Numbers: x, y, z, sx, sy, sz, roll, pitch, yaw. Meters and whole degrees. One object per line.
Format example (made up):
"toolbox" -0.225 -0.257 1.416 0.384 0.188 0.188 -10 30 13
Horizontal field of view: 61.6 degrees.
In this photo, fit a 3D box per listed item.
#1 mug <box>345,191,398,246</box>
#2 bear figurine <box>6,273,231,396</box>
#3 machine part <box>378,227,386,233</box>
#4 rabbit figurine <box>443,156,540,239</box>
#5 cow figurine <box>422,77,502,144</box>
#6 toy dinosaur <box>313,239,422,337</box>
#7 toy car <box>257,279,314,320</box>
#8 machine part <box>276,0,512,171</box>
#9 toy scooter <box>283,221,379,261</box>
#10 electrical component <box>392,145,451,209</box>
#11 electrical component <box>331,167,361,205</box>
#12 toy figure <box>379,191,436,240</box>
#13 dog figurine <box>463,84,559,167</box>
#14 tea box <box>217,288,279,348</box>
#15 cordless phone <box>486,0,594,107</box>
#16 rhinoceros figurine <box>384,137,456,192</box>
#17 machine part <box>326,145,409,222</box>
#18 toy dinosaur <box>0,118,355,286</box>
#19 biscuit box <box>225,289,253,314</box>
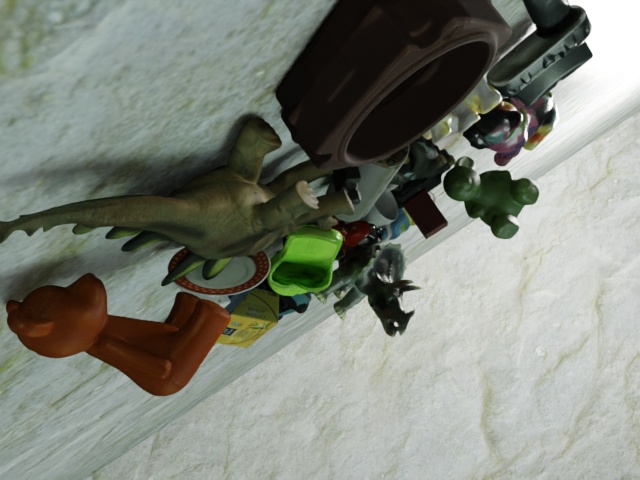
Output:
"mug" 0.084 -0.040 0.990 0.107 0.109 0.081 -28 174 39
"bear figurine" -0.219 0.084 0.580 0.132 0.195 0.120 -61 -156 -15
"machine part" 0.124 -0.058 1.103 0.139 0.084 0.039 -35 140 -41
"rabbit figurine" 0.303 -0.103 1.023 0.170 0.159 0.121 19 114 -28
"cow figurine" 0.152 -0.179 0.686 0.068 0.098 0.167 -38 -173 -7
"toy dinosaur" 0.083 0.047 1.115 0.192 0.131 0.405 -36 -158 10
"toy car" -0.070 0.095 1.113 0.161 0.109 0.103 -37 -167 52
"machine part" 0.073 -0.161 0.532 0.201 0.087 0.201 -21 162 -49
"toy scooter" -0.002 -0.003 0.938 0.184 0.075 0.135 -20 156 40
"electrical component" 0.191 -0.123 1.038 0.134 0.058 0.115 -34 170 4
"electrical component" 0.033 -0.083 0.709 0.021 0.094 0.063 -9 158 -15
"toy figure" 0.180 -0.059 1.206 0.180 0.082 0.089 -39 -172 -12
"dog figurine" 0.338 -0.219 0.942 0.191 0.108 0.219 -35 165 9
"tea box" -0.158 0.155 1.075 0.098 0.068 0.169 14 148 -23
"cordless phone" 0.277 -0.267 0.709 0.146 0.089 0.184 -39 155 23
"rhinoceros figurine" 0.150 -0.131 0.890 0.112 0.073 0.190 -29 174 33
"machine part" 0.063 -0.095 0.778 0.079 0.079 0.243 -28 166 -23
"toy dinosaur" -0.099 -0.026 0.571 0.198 0.105 0.471 -34 163 20
"biscuit box" -0.168 0.090 0.927 0.063 0.059 0.202 -18 161 -46
